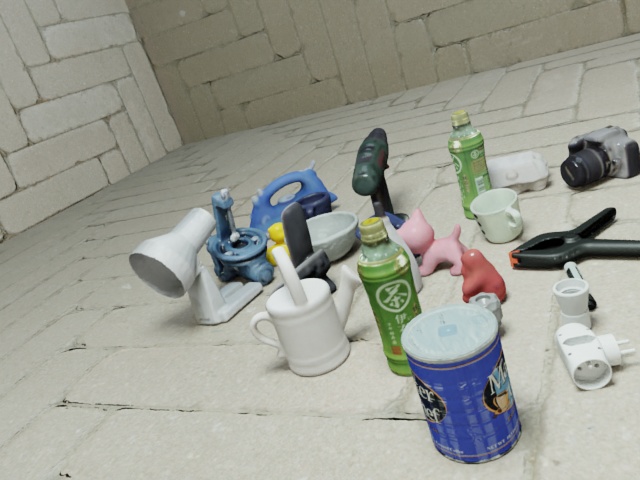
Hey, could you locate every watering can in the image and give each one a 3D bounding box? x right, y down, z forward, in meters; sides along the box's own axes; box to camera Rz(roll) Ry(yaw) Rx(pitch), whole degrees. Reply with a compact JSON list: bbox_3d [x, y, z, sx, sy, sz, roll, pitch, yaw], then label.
[{"bbox_3d":[-0.022,0.094,0.862,0.173,0.194,0.100,-29,23,-26],"label":"watering can"}]

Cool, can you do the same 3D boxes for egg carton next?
[{"bbox_3d":[0.422,-0.142,1.255,0.150,0.069,0.107,-10,22,22],"label":"egg carton"}]

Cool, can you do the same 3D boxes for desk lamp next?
[{"bbox_3d":[-0.241,0.059,1.111,0.117,0.214,0.204,-2,26,38],"label":"desk lamp"}]

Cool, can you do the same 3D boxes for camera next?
[{"bbox_3d":[0.552,-0.171,1.172,0.137,0.101,0.143,-23,21,-12],"label":"camera"}]

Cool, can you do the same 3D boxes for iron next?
[{"bbox_3d":[-0.092,-0.102,1.495,0.259,0.142,0.118,-26,22,-18],"label":"iron"}]

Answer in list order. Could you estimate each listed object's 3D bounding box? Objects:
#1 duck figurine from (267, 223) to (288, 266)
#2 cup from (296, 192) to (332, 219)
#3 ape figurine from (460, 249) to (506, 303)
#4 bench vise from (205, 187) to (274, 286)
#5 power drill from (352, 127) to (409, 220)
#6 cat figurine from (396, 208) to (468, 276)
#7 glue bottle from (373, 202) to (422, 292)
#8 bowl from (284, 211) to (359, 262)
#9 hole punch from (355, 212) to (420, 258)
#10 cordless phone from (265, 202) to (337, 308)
[{"bbox_3d":[-0.092,0.004,1.305,0.105,0.086,0.077,-24,21,-14],"label":"duck figurine"},{"bbox_3d":[-0.008,-0.053,1.364,0.091,0.095,0.118,-15,21,9],"label":"cup"},{"bbox_3d":[0.242,0.054,0.880,0.078,0.092,0.075,-32,24,-31],"label":"ape figurine"},{"bbox_3d":[-0.207,-0.005,1.236,0.206,0.220,0.122,-4,25,34],"label":"bench vise"},{"bbox_3d":[0.131,-0.120,1.253,0.075,0.209,0.230,-11,22,21],"label":"power drill"},{"bbox_3d":[0.196,0.001,1.020,0.127,0.118,0.067,-6,24,31],"label":"cat figurine"},{"bbox_3d":[0.118,0.014,0.974,0.078,0.173,0.037,-7,24,30],"label":"glue bottle"},{"bbox_3d":[0.011,0.004,1.231,0.167,0.075,0.167,-16,21,7],"label":"bowl"},{"bbox_3d":[0.139,-0.003,1.115,0.100,0.091,0.109,3,30,45],"label":"hole punch"},{"bbox_3d":[-0.055,0.036,1.050,0.093,0.185,0.148,-3,26,36],"label":"cordless phone"}]
